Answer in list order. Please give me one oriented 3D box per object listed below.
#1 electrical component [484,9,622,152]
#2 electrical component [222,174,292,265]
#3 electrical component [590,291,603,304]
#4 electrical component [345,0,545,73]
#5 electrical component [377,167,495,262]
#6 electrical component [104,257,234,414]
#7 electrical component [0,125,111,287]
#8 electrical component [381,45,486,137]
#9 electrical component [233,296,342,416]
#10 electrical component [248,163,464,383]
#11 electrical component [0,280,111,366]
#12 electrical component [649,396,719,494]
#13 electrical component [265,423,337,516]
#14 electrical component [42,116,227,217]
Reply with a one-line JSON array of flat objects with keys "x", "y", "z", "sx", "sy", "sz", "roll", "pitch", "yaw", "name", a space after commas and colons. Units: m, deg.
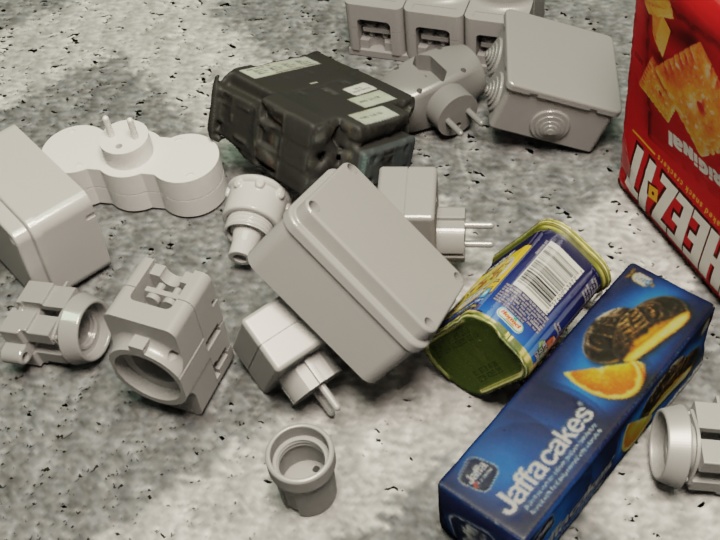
[{"x": 0.144, "y": -0.142, "z": 0.813, "sx": 0.100, "sy": 0.048, "sz": 0.099, "roll": 13, "pitch": 50, "yaw": -9, "name": "electrical component"}, {"x": -0.078, "y": -0.034, "z": 0.766, "sx": 0.048, "sy": 0.048, "sz": 0.062, "roll": 6, "pitch": 59, "yaw": 12, "name": "electrical component"}, {"x": 0.135, "y": 0.001, "z": 0.719, "sx": 0.035, "sy": 0.035, "sz": 0.061, "roll": -37, "pitch": 58, "yaw": -23, "name": "electrical component"}, {"x": 0.072, "y": -0.222, "z": 0.894, "sx": 0.150, "sy": 0.061, "sz": 0.089, "roll": 11, "pitch": 52, "yaw": 15, "name": "electrical component"}, {"x": 0.052, "y": -0.024, "z": 0.716, "sx": 0.076, "sy": 0.083, "sz": 0.047, "roll": 1, "pitch": 50, "yaw": 7, "name": "electrical component"}, {"x": -0.119, "y": 0.046, "z": 0.673, "sx": 0.050, "sy": 0.089, "sz": 0.055, "roll": 14, "pitch": 53, "yaw": 17, "name": "electrical component"}, {"x": -0.237, "y": -0.040, "z": 0.766, "sx": 0.057, "sy": 0.078, "sz": 0.113, "roll": -35, "pitch": 55, "yaw": -24, "name": "electrical component"}, {"x": 0.064, "y": -0.130, "z": 0.830, "sx": 0.077, "sy": 0.043, "sz": 0.079, "roll": -27, "pitch": 53, "yaw": -16, "name": "electrical component"}, {"x": -0.037, "y": 0.058, "z": 0.674, "sx": 0.047, "sy": 0.065, "sz": 0.076, "roll": -33, "pitch": 81, "yaw": -20, "name": "electrical component"}, {"x": 0.000, "y": 0.000, "z": 0.648, "sx": 0.113, "sy": 0.057, "sz": 0.078, "roll": 45, "pitch": 34, "yaw": -4, "name": "electrical component"}, {"x": -0.200, "y": 0.037, "z": 0.718, "sx": 0.055, "sy": 0.048, "sz": 0.066, "roll": 5, "pitch": 51, "yaw": 20, "name": "electrical component"}, {"x": 0.199, "y": 0.103, "z": 0.619, "sx": 0.055, "sy": 0.048, "sz": 0.066, "roll": 5, "pitch": 50, "yaw": 0, "name": "electrical component"}, {"x": -0.033, "y": 0.118, "z": 0.630, "sx": 0.040, "sy": 0.046, "sz": 0.040, "roll": -3, "pitch": 50, "yaw": 4, "name": "electrical component"}, {"x": -0.171, "y": -0.086, "z": 0.800, "sx": 0.138, "sy": 0.073, "sz": 0.052, "roll": 6, "pitch": 51, "yaw": 11, "name": "electrical component"}]
